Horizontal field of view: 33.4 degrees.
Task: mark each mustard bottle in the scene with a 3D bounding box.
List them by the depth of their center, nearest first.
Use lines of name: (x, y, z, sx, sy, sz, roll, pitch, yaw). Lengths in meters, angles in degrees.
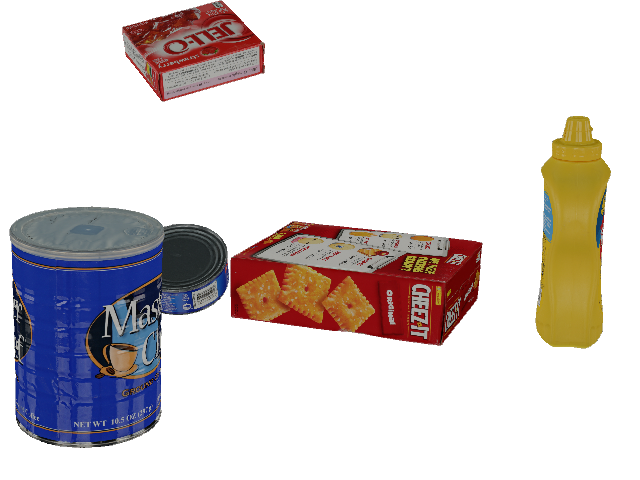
mustard bottle: (0.217, -0.011, 0.917, 0.058, 0.192, 0.096, 2, 18, 13)

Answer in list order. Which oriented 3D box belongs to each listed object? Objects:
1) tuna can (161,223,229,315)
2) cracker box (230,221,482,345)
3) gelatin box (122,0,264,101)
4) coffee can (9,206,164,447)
tuna can: (-0.124, 0.026, 0.950, 0.086, 0.034, 0.086, -1, 43, 1)
cracker box: (0.039, 0.040, 1.066, 0.214, 0.072, 0.164, 7, 16, 19)
gelatin box: (-0.097, -0.147, 0.819, 0.089, 0.030, 0.073, -20, 46, -21)
coffee can: (-0.161, 0.057, 0.742, 0.103, 0.140, 0.103, 3, 17, -1)
